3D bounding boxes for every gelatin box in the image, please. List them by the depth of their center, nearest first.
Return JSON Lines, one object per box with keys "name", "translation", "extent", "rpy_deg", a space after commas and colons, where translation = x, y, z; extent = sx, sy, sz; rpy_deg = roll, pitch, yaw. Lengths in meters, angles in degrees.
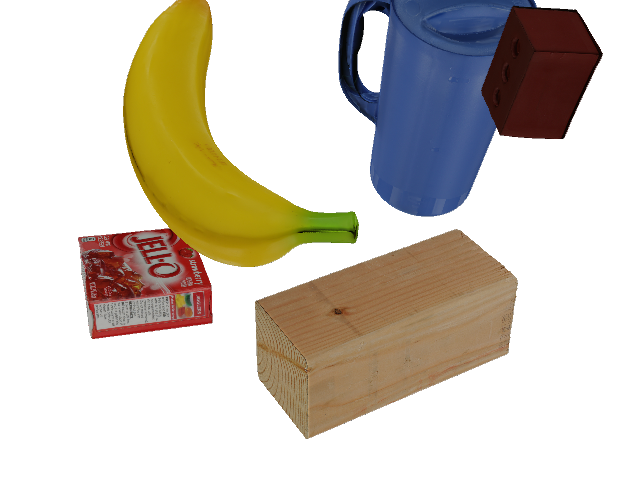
{"name": "gelatin box", "translation": [-0.110, 0.023, 0.662], "extent": [0.073, 0.030, 0.089], "rpy_deg": [-6, 27, -13]}

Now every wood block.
{"name": "wood block", "translation": [0.056, 0.075, 0.913], "extent": [0.205, 0.090, 0.091], "rpy_deg": [-18, 39, -24]}

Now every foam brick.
{"name": "foam brick", "translation": [0.152, -0.117, 0.744], "extent": [0.051, 0.053, 0.078], "rpy_deg": [-1, -43, -15]}

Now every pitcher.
{"name": "pitcher", "translation": [0.105, -0.139, 1.025], "extent": [0.144, 0.149, 0.243], "rpy_deg": [-23, -32, -23]}

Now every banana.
{"name": "banana", "translation": [-0.053, -0.047, 0.475], "extent": [0.069, 0.037, 0.198], "rpy_deg": [-16, 46, -17]}
